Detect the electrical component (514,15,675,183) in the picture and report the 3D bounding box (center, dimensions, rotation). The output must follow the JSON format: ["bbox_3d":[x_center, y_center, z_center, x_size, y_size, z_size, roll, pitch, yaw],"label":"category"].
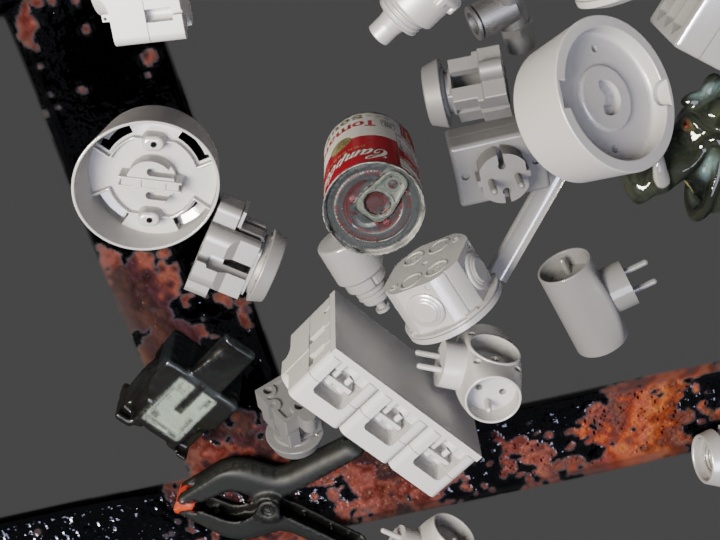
[{"bbox_3d":[0.154,-0.111,0.732,0.108,0.108,0.060,39,152,-20],"label":"electrical component"}]

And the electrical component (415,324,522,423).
[{"bbox_3d":[0.082,0.076,0.839,0.079,0.077,0.044,11,117,-7],"label":"electrical component"}]

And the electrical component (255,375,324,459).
[{"bbox_3d":[-0.055,0.120,0.870,0.048,0.066,0.055,-29,137,-24],"label":"electrical component"}]

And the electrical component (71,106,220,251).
[{"bbox_3d":[-0.149,-0.066,0.764,0.099,0.064,0.099,-1,118,-1],"label":"electrical component"}]

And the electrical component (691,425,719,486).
[{"bbox_3d":[0.315,0.156,0.907,0.055,0.048,0.066,-5,118,-7],"label":"electrical component"}]

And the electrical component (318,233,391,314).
[{"bbox_3d":[0.000,0.000,0.817,0.040,0.040,0.078,-26,115,12],"label":"electrical component"}]

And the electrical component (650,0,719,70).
[{"bbox_3d":[0.247,-0.163,0.724,0.077,0.065,0.047,24,115,-13],"label":"electrical component"}]

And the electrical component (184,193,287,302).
[{"bbox_3d":[-0.090,-0.011,0.800,0.057,0.058,0.078,22,114,-10],"label":"electrical component"}]

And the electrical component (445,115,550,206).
[{"bbox_3d":[0.100,-0.072,0.762,0.066,0.076,0.047,-12,117,5],"label":"electrical component"}]

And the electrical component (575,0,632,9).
[{"bbox_3d":[0.170,-0.206,0.693,0.080,0.080,0.051,-25,110,11],"label":"electrical component"}]

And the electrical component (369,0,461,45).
[{"bbox_3d":[0.033,-0.178,0.723,0.048,0.048,0.062,40,117,-20],"label":"electrical component"}]

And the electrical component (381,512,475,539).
[{"bbox_3d":[0.048,0.250,0.948,0.079,0.044,0.077,26,114,-15],"label":"electrical component"}]

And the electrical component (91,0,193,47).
[{"bbox_3d":[-0.147,-0.197,0.703,0.056,0.050,0.089,-6,118,1],"label":"electrical component"}]

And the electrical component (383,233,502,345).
[{"bbox_3d":[0.061,0.014,0.806,0.080,0.080,0.051,-29,110,13],"label":"electrical component"}]

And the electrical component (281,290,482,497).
[{"bbox_3d":[0.016,0.099,0.842,0.150,0.089,0.062,38,110,-19],"label":"electrical component"}]

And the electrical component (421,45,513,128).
[{"bbox_3d":[0.074,-0.125,0.745,0.055,0.066,0.048,-9,77,12],"label":"electrical component"}]

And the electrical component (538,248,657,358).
[{"bbox_3d":[0.189,0.018,0.831,0.079,0.043,0.077,-27,115,12],"label":"electrical component"}]
